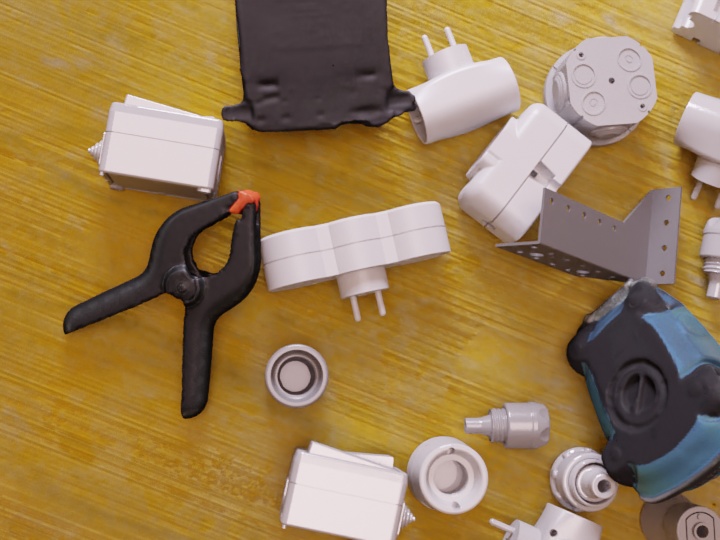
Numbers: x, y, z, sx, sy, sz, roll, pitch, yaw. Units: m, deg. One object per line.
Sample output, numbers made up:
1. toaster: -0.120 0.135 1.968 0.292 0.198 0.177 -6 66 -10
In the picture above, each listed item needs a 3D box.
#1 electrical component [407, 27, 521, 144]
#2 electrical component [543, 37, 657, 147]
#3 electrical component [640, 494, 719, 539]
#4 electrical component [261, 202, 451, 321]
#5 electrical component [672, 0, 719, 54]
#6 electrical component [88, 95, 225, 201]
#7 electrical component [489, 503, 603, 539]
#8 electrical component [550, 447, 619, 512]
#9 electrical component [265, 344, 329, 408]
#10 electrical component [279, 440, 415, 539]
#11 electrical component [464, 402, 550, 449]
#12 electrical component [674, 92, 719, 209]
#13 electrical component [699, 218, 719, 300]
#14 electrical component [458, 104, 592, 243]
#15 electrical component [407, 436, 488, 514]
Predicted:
1. electrical component: 0.071 -0.145 0.818 0.077 0.044 0.079 -21 86 -7
2. electrical component: 0.185 -0.138 0.825 0.080 0.051 0.080 1 84 -5
3. electrical component: 0.238 0.187 0.788 0.044 0.065 0.044 1 84 -5
4. electrical component: 0.000 0.000 0.792 0.138 0.052 0.073 -12 85 -6
5. electrical component: 0.302 -0.201 0.842 0.089 0.050 0.055 24 83 -2
6. electrical component: -0.148 -0.088 0.783 0.096 0.061 0.061 9 84 -4
7. electrical component: 0.127 0.207 0.786 0.079 0.044 0.077 24 82 -3
8. electrical component: 0.169 0.155 0.786 0.048 0.062 0.048 1 84 -5
9. electrical component: -0.047 0.077 0.778 0.045 0.055 0.045 1 84 -5
10. electrical component: -0.005 0.159 0.770 0.096 0.061 0.061 13 83 -4
11. electrical component: 0.109 0.116 0.799 0.061 0.035 0.035 0 84 -3
12. electrical component: 0.280 -0.087 0.828 0.077 0.043 0.079 25 112 20
13. electrical component: 0.279 -0.008 0.828 0.035 0.035 0.061 13 85 -4
14. electrical component: 0.120 -0.075 0.810 0.059 0.053 0.095 38 82 -1
15. electrical component: 0.065 0.150 0.785 0.055 0.047 0.055 1 84 -5
